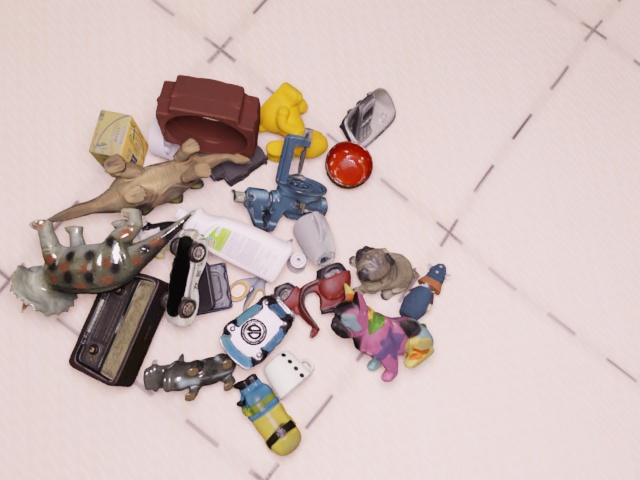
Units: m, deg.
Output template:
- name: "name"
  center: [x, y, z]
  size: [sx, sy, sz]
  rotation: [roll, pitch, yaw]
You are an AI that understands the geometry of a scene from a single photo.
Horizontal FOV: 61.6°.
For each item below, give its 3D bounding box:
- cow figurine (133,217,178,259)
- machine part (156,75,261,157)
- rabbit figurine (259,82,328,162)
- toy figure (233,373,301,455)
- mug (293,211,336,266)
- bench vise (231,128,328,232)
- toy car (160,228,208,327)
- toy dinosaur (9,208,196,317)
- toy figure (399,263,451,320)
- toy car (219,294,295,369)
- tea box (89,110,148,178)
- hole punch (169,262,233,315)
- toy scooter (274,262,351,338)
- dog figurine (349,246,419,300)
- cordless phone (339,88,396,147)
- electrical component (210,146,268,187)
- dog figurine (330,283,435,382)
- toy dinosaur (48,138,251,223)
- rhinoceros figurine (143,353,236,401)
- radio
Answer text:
- name: "cow figurine"
  center: [-0.344, -0.010, 1.184]
  size: [0.167, 0.068, 0.098]
  rotation: [13, 72, -8]
- name: "machine part"
  center: [-0.227, -0.251, 1.119]
  size: [0.201, 0.201, 0.087]
  rotation: [10, 76, -4]
- name: "rabbit figurine"
  center: [-0.063, -0.251, 1.239]
  size: [0.173, 0.122, 0.162]
  rotation: [44, 82, 2]
- name: "toy figure"
  center: [-0.111, 0.367, 1.126]
  size: [0.082, 0.089, 0.180]
  rotation: [-32, 86, -7]
- name: "mug"
  center: [-0.002, -0.004, 1.185]
  size: [0.081, 0.109, 0.107]
  rotation: [-9, 53, -24]
- name: "bench vise"
  center: [-0.075, -0.135, 1.192]
  size: [0.224, 0.129, 0.240]
  rotation: [11, 113, -12]
- name: "toy car"
  center: [-0.277, 0.076, 1.103]
  size: [0.074, 0.056, 0.201]
  rotation: [13, 94, 35]
- name: "toy dinosaur"
  center: [-0.446, 0.047, 1.075]
  size: [0.405, 0.131, 0.192]
  rotation: [-8, 81, 8]
- name: "toy figure"
  center: [0.240, 0.118, 1.234]
  size: [0.064, 0.058, 0.154]
  rotation: [42, 72, -4]
- name: "toy car"
  center: [-0.134, 0.193, 1.150]
  size: [0.109, 0.103, 0.161]
  rotation: [44, 75, 2]
- name: "tea box"
  center: [-0.429, -0.198, 1.159]
  size: [0.068, 0.169, 0.098]
  rotation: [11, 79, -5]
- name: "hole punch"
  center: [-0.258, 0.107, 1.171]
  size: [0.116, 0.092, 0.142]
  rotation: [-15, 82, 24]
- name: "toy scooter"
  center: [-0.002, 0.137, 1.192]
  size: [0.184, 0.075, 0.135]
  rotation: [-22, 82, -8]
- name: "dog figurine"
  center: [0.151, 0.065, 1.166]
  size: [0.172, 0.190, 0.121]
  rotation: [-14, 81, -11]
- name: "cordless phone"
  center: [0.118, -0.303, 1.238]
  size: [0.146, 0.184, 0.089]
  rotation: [-43, 82, -12]
- name: "electrical component"
  center: [-0.205, -0.192, 1.243]
  size: [0.134, 0.058, 0.115]
  rotation: [-35, 83, -12]
- name: "dog figurine"
  center: [0.127, 0.179, 1.142]
  size: [0.191, 0.109, 0.219]
  rotation: [-29, 109, -10]
- name: "toy dinosaur"
  center: [-0.375, -0.107, 1.133]
  size: [0.472, 0.198, 0.105]
  rotation: [-16, 82, -10]
- name: "rhinoceros figurine"
  center: [-0.268, 0.274, 1.119]
  size: [0.190, 0.112, 0.073]
  rotation: [-6, 108, -21]
- name: "radio"
  center: [-0.414, 0.176, 1.119]
  size: [0.131, 0.073, 0.229]
  rotation: [16, 76, 17]
